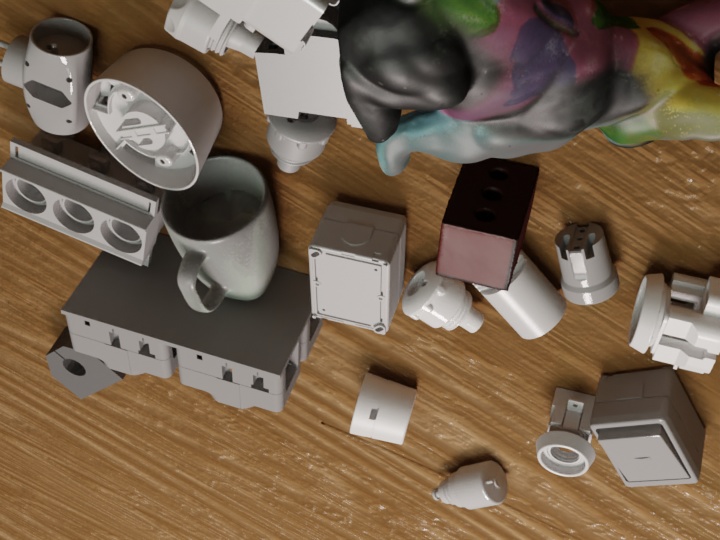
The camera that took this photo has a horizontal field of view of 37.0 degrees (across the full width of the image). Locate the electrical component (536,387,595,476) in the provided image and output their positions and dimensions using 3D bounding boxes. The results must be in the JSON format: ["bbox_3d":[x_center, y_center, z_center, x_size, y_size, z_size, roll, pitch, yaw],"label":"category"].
[{"bbox_3d":[0.171,0.134,0.881,0.048,0.055,0.066,13,137,13],"label":"electrical component"}]

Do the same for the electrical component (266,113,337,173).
[{"bbox_3d":[-0.045,-0.093,0.757,0.048,0.048,0.062,24,146,0],"label":"electrical component"}]

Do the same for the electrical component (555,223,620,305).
[{"bbox_3d":[0.158,-0.005,0.755,0.040,0.040,0.046,-2,126,27],"label":"electrical component"}]

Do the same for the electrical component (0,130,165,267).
[{"bbox_3d":[-0.214,-0.061,0.855,0.121,0.063,0.078,23,139,2],"label":"electrical component"}]

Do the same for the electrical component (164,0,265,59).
[{"bbox_3d":[-0.094,-0.162,0.708,0.062,0.043,0.043,28,139,-6],"label":"electrical component"}]

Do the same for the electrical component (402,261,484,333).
[{"bbox_3d":[0.067,0.026,0.828,0.062,0.048,0.048,33,139,-20],"label":"electrical component"}]

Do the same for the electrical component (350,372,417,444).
[{"bbox_3d":[0.021,0.122,0.942,0.047,0.055,0.055,15,138,5],"label":"electrical component"}]

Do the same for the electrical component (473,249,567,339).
[{"bbox_3d":[0.110,0.008,0.788,0.043,0.043,0.081,-24,120,41],"label":"electrical component"}]

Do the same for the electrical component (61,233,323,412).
[{"bbox_3d":[-0.134,0.040,0.890,0.186,0.105,0.060,16,138,10],"label":"electrical component"}]

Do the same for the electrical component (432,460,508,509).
[{"bbox_3d":[0.100,0.201,0.996,0.078,0.040,0.040,-22,121,40],"label":"electrical component"}]

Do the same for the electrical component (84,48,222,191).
[{"bbox_3d":[-0.150,-0.108,0.775,0.099,0.064,0.099,13,138,13],"label":"electrical component"}]

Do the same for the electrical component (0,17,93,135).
[{"bbox_3d":[-0.236,-0.148,0.790,0.079,0.043,0.077,22,139,3],"label":"electrical component"}]

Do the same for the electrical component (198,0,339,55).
[{"bbox_3d":[-0.034,-0.181,0.600,0.063,0.121,0.079,33,138,-13],"label":"electrical component"}]

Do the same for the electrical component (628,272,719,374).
[{"bbox_3d":[0.222,0.035,0.752,0.057,0.058,0.078,13,138,8],"label":"electrical component"}]

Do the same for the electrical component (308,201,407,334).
[{"bbox_3d":[0.000,0.000,0.819,0.062,0.061,0.096,13,139,11],"label":"electrical component"}]

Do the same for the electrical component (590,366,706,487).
[{"bbox_3d":[0.229,0.132,0.846,0.062,0.061,0.096,-12,127,34],"label":"electrical component"}]
